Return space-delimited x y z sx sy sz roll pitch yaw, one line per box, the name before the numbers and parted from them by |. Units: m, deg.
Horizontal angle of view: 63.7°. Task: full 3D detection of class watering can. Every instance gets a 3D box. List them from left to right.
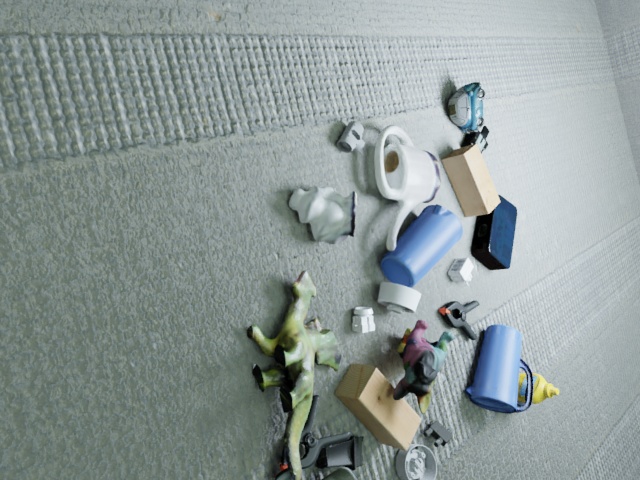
watering can | 0.234 -0.141 1.409 0.224 0.103 0.350 4 79 -39

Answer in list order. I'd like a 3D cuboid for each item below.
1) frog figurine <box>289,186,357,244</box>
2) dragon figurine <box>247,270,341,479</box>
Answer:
frog figurine | 0.004 -0.062 1.229 0.159 0.122 0.138 7 85 -2
dragon figurine | -0.024 0.275 1.129 0.244 0.121 0.411 -9 88 -48
